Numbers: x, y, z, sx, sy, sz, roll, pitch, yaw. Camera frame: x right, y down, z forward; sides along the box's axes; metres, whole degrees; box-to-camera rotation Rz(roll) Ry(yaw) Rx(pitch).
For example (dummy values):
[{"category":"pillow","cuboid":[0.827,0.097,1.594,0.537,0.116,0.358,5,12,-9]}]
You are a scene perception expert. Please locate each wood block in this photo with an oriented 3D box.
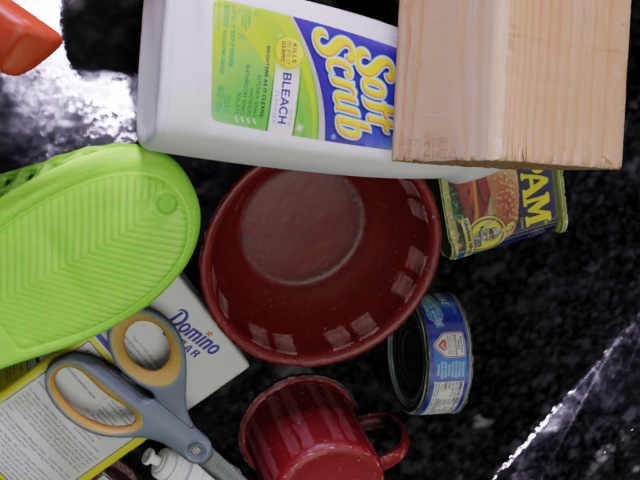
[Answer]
[{"category":"wood block","cuboid":[0.102,-0.141,0.560,0.090,0.090,0.206,2,92,-31]}]

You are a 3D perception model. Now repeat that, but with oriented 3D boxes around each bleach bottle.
[{"category":"bleach bottle","cuboid":[0.025,-0.088,0.617,0.250,0.068,0.102,4,89,-22]}]

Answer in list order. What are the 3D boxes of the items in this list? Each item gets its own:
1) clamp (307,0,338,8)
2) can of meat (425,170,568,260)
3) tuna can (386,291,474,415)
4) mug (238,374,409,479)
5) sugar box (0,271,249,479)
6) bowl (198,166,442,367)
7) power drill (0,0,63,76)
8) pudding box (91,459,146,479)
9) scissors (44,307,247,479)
[{"category":"clamp","cuboid":[-0.064,-0.158,0.616,0.120,0.039,0.171,-42,120,16]},{"category":"can of meat","cuboid":[0.113,-0.044,0.716,0.084,0.057,0.102,-16,117,-7]},{"category":"tuna can","cuboid":[0.075,0.079,0.744,0.033,0.086,0.086,-1,114,-15]},{"category":"mug","cuboid":[0.007,0.153,0.759,0.117,0.081,0.093,-12,117,-13]},{"category":"sugar box","cuboid":[-0.145,0.095,0.703,0.176,0.048,0.093,-36,118,-3]},{"category":"bowl","cuboid":[-0.005,0.001,0.698,0.162,0.055,0.162,-7,116,-15]},{"category":"power drill","cuboid":[-0.219,-0.051,0.566,0.184,0.057,0.188,36,96,4]},{"category":"pudding box","cuboid":[-0.151,0.212,0.760,0.090,0.039,0.113,-40,117,5]},{"category":"scissors","cuboid":[-0.076,0.113,0.683,0.201,0.016,0.096,29,96,-17]}]
